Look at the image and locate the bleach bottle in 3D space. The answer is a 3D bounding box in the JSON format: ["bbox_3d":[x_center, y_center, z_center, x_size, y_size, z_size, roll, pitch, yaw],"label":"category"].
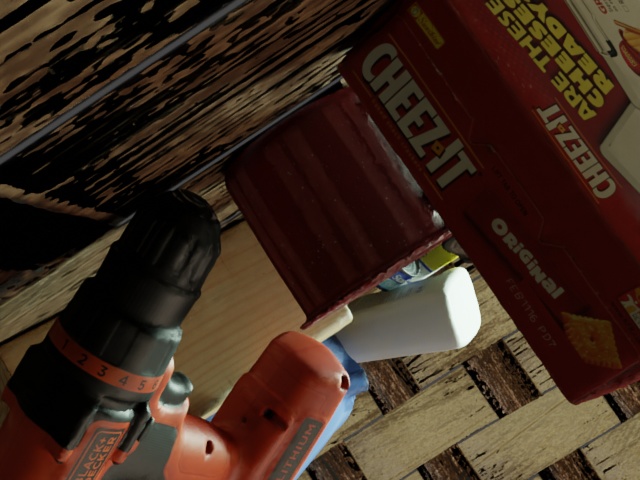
[{"bbox_3d":[0.023,0.090,1.042,0.251,0.068,0.102,-14,-174,23],"label":"bleach bottle"}]

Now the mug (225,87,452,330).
[{"bbox_3d":[0.017,-0.023,0.487,0.117,0.081,0.093,-36,174,37],"label":"mug"}]

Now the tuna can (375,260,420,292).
[{"bbox_3d":[0.056,0.005,0.995,0.034,0.086,0.086,-33,175,20],"label":"tuna can"}]

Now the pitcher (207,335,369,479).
[{"bbox_3d":[-0.074,0.161,0.892,0.149,0.145,0.242,-53,175,25],"label":"pitcher"}]

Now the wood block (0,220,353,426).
[{"bbox_3d":[-0.093,0.069,0.643,0.205,0.091,0.090,-29,172,-37],"label":"wood block"}]

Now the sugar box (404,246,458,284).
[{"bbox_3d":[0.110,-0.022,1.028,0.048,0.093,0.177,-28,173,-40],"label":"sugar box"}]

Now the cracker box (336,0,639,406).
[{"bbox_3d":[0.130,-0.050,0.461,0.213,0.164,0.072,-28,171,-45],"label":"cracker box"}]

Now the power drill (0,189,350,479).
[{"bbox_3d":[-0.064,0.072,0.518,0.187,0.057,0.184,21,105,-54],"label":"power drill"}]
